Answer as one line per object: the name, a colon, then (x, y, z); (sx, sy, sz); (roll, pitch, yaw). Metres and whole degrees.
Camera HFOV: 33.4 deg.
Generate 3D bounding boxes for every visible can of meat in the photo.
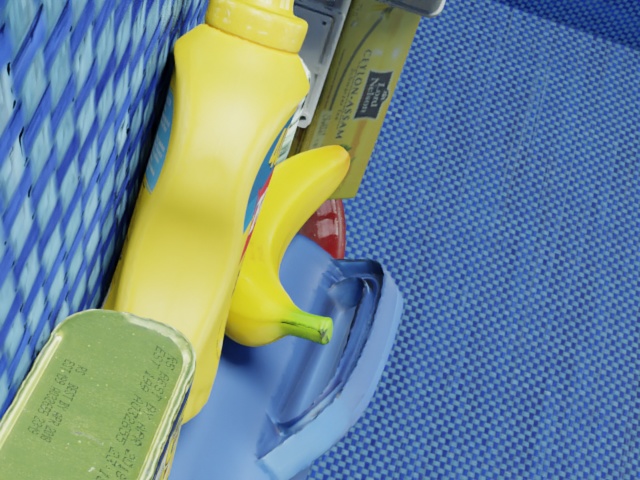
can of meat: (-0.082, 0.086, 0.369); (0.102, 0.057, 0.084); (-74, -179, -51)

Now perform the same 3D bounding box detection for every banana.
banana: (-0.022, 0.002, 0.557); (0.197, 0.069, 0.037); (-83, 174, -59)

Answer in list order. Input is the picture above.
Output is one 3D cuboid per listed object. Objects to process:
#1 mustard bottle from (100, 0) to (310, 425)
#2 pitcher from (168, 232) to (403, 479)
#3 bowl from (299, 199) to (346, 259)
mustard bottle: (-0.047, -0.024, 0.445); (0.096, 0.058, 0.192); (-91, -161, -75)
pitcher: (-0.054, 0.100, 0.554); (0.242, 0.145, 0.149); (-70, 178, -55)
bowl: (-0.044, -0.017, 0.880); (0.161, 0.055, 0.162); (17, 69, -52)
